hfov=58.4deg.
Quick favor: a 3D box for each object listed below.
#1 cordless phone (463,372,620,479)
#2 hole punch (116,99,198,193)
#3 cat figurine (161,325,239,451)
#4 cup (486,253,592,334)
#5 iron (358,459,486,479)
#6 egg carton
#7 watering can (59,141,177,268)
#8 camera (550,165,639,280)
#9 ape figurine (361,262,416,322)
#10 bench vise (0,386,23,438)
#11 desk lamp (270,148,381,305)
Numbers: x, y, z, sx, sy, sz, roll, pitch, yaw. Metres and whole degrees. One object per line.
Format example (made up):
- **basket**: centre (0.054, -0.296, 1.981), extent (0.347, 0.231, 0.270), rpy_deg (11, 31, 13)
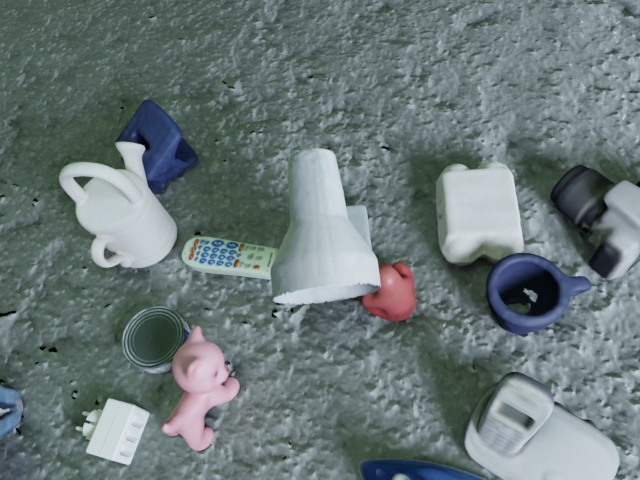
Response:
- **cordless phone**: centre (0.226, 0.197, 0.571), extent (0.147, 0.185, 0.094), rpy_deg (23, 68, 20)
- **hole punch**: centre (-0.259, -0.144, 0.883), extent (0.101, 0.091, 0.108), rpy_deg (-40, 63, -12)
- **cat figurine**: centre (-0.150, 0.174, 0.682), extent (0.067, 0.118, 0.128), rpy_deg (18, 67, 18)
- **cup**: centre (0.254, 0.072, 0.684), extent (0.117, 0.095, 0.091), rpy_deg (-8, 61, 5)
- **iron**: centre (0.144, 0.283, 0.563), extent (0.257, 0.142, 0.119), rpy_deg (25, 69, 20)
- **egg carton**: centre (0.209, -0.036, 0.763), extent (0.107, 0.069, 0.150), rpy_deg (-3, 62, 7)
- **watering can**: centre (-0.277, -0.053, 0.779), extent (0.101, 0.194, 0.172), rpy_deg (-16, 61, 1)
- **camera**: centre (0.377, -0.047, 0.724), extent (0.143, 0.101, 0.136), rpy_deg (-37, 63, -10)
- **ape figurine**: centre (0.086, 0.059, 0.719), extent (0.078, 0.092, 0.076), rpy_deg (-25, 61, -4)
- **bench vise**: centre (-0.442, 0.226, 0.642), extent (0.121, 0.220, 0.207), rpy_deg (-26, 61, -5)
- **desk lamp**: centre (0.006, 0.002, 0.693), extent (0.118, 0.214, 0.203), rpy_deg (-8, 61, 5)
